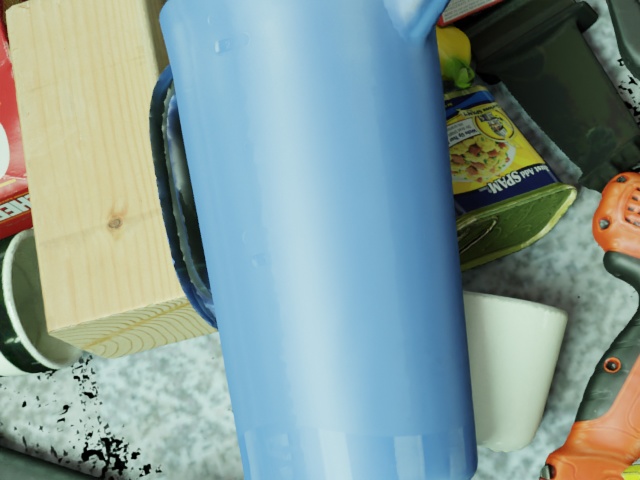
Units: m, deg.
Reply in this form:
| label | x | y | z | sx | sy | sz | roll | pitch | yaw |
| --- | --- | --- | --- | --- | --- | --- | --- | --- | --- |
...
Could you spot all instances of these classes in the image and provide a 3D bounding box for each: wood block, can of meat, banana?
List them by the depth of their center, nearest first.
| label | x | y | z | sx | sy | sz | roll | pitch | yaw |
| --- | --- | --- | --- | --- | --- | --- | --- | --- | --- |
| can of meat | 0.076 | -0.033 | 0.590 | 0.101 | 0.058 | 0.084 | -18 | 62 | -32 |
| wood block | -0.119 | -0.044 | 0.644 | 0.091 | 0.090 | 0.206 | -15 | 72 | 9 |
| banana | 0.011 | -0.123 | 0.647 | 0.198 | 0.069 | 0.037 | 12 | 106 | 25 |

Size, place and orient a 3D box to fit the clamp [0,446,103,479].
| label | x | y | z | sx | sy | sz | roll | pitch | yaw |
| --- | --- | --- | --- | --- | --- | --- | --- | --- | --- |
| clamp | -0.238 | 0.149 | 0.649 | 0.210 | 0.036 | 0.164 | 41 | 88 | 23 |

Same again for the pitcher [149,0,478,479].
| label | x | y | z | sx | sy | sz | roll | pitch | yaw |
| --- | --- | --- | --- | --- | --- | --- | --- | --- | --- |
| pitcher | -0.003 | 0.001 | 0.510 | 0.145 | 0.149 | 0.243 | -7 | 85 | -7 |

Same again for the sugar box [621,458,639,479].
| label | x | y | z | sx | sy | sz | roll | pitch | yaw |
| --- | --- | --- | --- | --- | --- | --- | --- | --- | --- |
| sugar box | 0.238 | 0.089 | 0.486 | 0.176 | 0.048 | 0.093 | -39 | 78 | -3 |

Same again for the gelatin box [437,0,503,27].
| label | x | y | z | sx | sy | sz | roll | pitch | yaw |
| --- | --- | --- | --- | --- | --- | --- | --- | --- | --- |
| gelatin box | 0.089 | -0.169 | 0.632 | 0.089 | 0.030 | 0.073 | -24 | 44 | -8 |

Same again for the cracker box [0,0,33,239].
| label | x | y | z | sx | sy | sz | roll | pitch | yaw |
| --- | --- | --- | --- | --- | --- | --- | --- | --- | --- |
| cracker box | -0.266 | -0.095 | 0.705 | 0.164 | 0.072 | 0.214 | -21 | 71 | 9 |

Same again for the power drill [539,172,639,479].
| label | x | y | z | sx | sy | sz | roll | pitch | yaw |
| --- | --- | --- | --- | --- | --- | --- | --- | --- | --- |
| power drill | 0.207 | 0.073 | 0.546 | 0.184 | 0.057 | 0.187 | 21 | 80 | 16 |

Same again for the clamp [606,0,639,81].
| label | x | y | z | sx | sy | sz | roll | pitch | yaw |
| --- | --- | --- | --- | --- | --- | --- | --- | --- | --- |
| clamp | 0.223 | -0.094 | 0.597 | 0.172 | 0.039 | 0.120 | 33 | 79 | 24 |
